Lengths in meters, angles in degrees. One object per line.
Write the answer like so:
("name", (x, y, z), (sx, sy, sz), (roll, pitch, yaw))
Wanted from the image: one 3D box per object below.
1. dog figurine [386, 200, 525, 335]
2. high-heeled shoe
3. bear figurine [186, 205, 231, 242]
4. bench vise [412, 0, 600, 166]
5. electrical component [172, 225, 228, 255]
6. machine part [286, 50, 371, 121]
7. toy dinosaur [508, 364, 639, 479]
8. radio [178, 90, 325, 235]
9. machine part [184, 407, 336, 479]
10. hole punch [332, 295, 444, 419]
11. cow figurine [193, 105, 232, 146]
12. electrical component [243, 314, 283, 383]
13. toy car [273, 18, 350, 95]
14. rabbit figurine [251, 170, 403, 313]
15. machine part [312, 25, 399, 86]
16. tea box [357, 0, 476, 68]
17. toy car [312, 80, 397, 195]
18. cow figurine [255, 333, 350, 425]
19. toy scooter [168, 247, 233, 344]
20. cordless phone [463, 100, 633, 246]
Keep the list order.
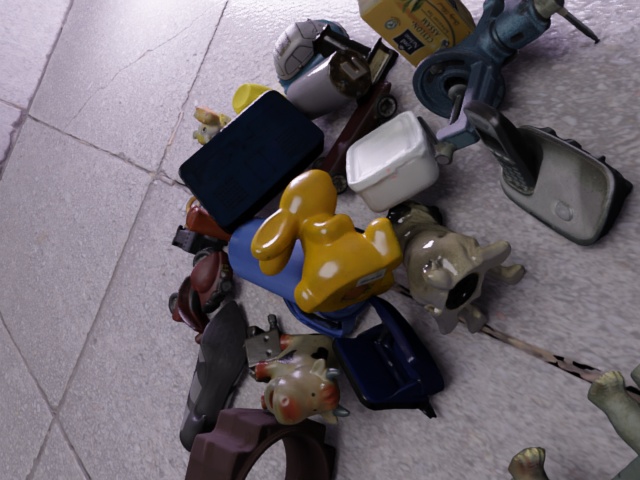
("dog figurine", (0.123, 0.009, 0.648), (0.121, 0.172, 0.191), (-49, 53, 3))
("high-heeled shoe", (-0.186, 0.240, 0.946), (0.145, 0.086, 0.249), (120, 166, -55))
("bear figurine", (-0.155, -0.096, 0.982), (0.120, 0.132, 0.195), (-146, 73, -71))
("bench vise", (0.199, -0.199, 0.670), (0.224, 0.128, 0.240), (-11, 49, 49))
("electrical component", (-0.227, 0.010, 1.050), (0.119, 0.074, 0.047), (18, 87, 43))
("machine part", (0.010, -0.248, 0.879), (0.243, 0.079, 0.079), (-2, 72, 63))
("toy dinosaur", (0.277, 0.234, 0.454), (0.404, 0.131, 0.192), (-57, 44, 20))
("radio", (-0.114, -0.132, 0.898), (0.229, 0.073, 0.131), (-43, 85, -9))
("machine part", (-0.074, 0.325, 0.687), (0.087, 0.201, 0.201), (2, 75, 42))
("hole punch", (0.095, 0.137, 0.657), (0.092, 0.115, 0.142), (-57, 43, 21))
("cow figurine", (-0.182, -0.185, 1.012), (0.068, 0.167, 0.098), (41, 103, 39))
("electrical component", (-0.091, 0.181, 0.876), (0.078, 0.045, 0.102), (-24, 57, 2))
("toy car", (-0.031, -0.337, 0.973), (0.161, 0.103, 0.109), (-39, 50, 25))
("rabbit figurine", (-0.001, -0.002, 0.655), (0.162, 0.121, 0.173), (-22, 70, -3))
("machine part", (0.055, -0.304, 0.886), (0.139, 0.039, 0.084), (27, 101, 9))
("tea box", (0.139, -0.313, 0.750), (0.098, 0.169, 0.068), (-29, 56, 35))
("toy car", (0.056, -0.159, 0.855), (0.202, 0.053, 0.089), (-57, 25, 10))
("cow figurine", (-0.016, 0.182, 0.707), (0.127, 0.195, 0.085), (-10, 97, 16))
("toy scooter", (-0.215, 0.111, 0.997), (0.184, 0.075, 0.135), (-50, 46, 22))
("cordless phone", (0.234, -0.081, 0.561), (0.088, 0.184, 0.147), (-52, 46, 11))
